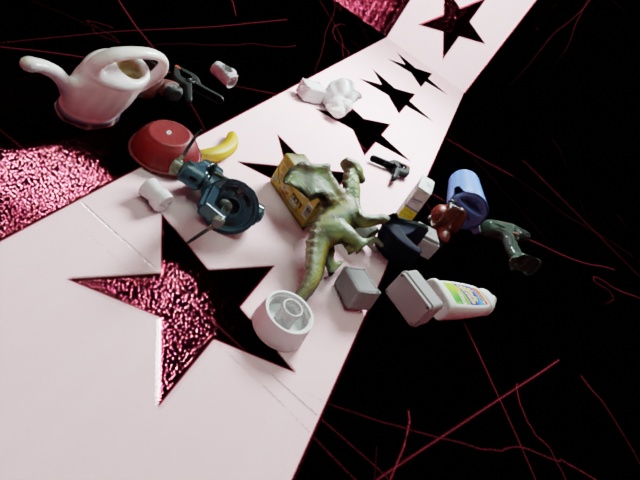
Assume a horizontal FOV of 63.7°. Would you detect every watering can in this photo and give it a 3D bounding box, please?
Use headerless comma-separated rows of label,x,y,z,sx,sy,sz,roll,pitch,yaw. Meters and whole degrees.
watering can,-0.458,-0.309,1.024,0.104,0.221,0.352,58,36,0

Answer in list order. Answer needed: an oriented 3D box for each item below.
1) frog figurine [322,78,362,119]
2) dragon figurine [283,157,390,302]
frog figurine,0.062,-0.495,1.806,0.138,0.120,0.163,11,35,23
dragon figurine,0.003,-0.057,1.129,0.242,0.120,0.417,52,48,-3
